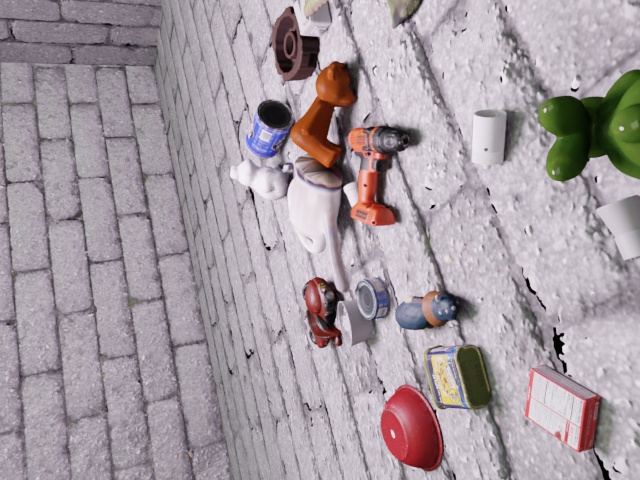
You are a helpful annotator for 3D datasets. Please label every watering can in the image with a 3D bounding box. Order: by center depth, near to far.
[{"bbox_3d":[0.004,-0.059,1.167,0.354,0.104,0.219,-127,39,-48],"label":"watering can"}]

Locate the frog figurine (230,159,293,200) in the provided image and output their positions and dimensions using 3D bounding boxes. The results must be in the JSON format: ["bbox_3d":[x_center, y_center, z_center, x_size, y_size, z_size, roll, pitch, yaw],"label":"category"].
[{"bbox_3d":[-0.166,-0.165,1.437,0.139,0.160,0.121,36,130,57],"label":"frog figurine"}]

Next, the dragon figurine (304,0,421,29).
[{"bbox_3d":[0.090,-0.482,0.908,0.246,0.123,0.402,65,151,18],"label":"dragon figurine"}]
